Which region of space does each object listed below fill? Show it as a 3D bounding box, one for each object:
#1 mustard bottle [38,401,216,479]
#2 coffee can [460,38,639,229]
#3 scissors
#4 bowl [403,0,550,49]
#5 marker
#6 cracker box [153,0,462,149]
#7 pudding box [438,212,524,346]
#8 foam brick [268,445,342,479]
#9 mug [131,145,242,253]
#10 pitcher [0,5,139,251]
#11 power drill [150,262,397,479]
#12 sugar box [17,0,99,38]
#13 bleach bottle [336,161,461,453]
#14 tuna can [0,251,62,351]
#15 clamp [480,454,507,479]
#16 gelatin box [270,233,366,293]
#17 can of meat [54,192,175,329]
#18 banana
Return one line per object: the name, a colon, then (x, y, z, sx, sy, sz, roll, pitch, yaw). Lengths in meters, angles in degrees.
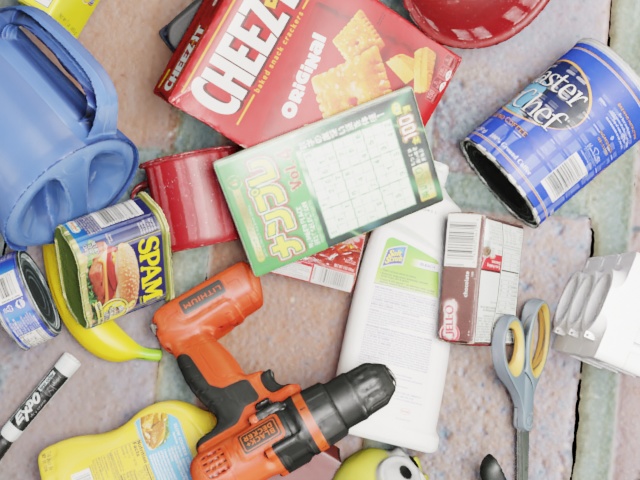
mustard bottle: (-0.144, 0.196, 0.944, 0.191, 0.058, 0.096, -22, 81, 0)
coffee can: (0.209, -0.093, 0.934, 0.140, 0.103, 0.103, -40, 87, -1)
scissors: (0.170, 0.149, 0.936, 0.016, 0.096, 0.202, 5, 84, 40)
bowl: (0.128, -0.247, 0.905, 0.162, 0.055, 0.162, -10, 120, -18)
marker: (-0.263, 0.154, 0.969, 0.020, 0.020, 0.121, 40, 88, 3)
cracker box: (-0.007, -0.140, 0.910, 0.213, 0.072, 0.164, 29, 93, -25)
pudding box: (0.142, 0.036, 0.933, 0.039, 0.089, 0.113, 5, 87, 33)
foam brick: (-0.016, 0.197, 0.933, 0.051, 0.078, 0.053, 31, 87, 1)
mug: (-0.118, -0.033, 0.949, 0.117, 0.093, 0.081, -11, 91, 23)
pitcher: (-0.272, -0.124, 0.912, 0.149, 0.145, 0.243, -40, 74, -9)
power drill: (-0.050, 0.108, 0.905, 0.184, 0.057, 0.188, -29, 53, -5)
sugar box: (-0.202, -0.271, 0.957, 0.048, 0.093, 0.176, 32, 88, 2)
bleach bottle: (0.081, 0.054, 0.949, 0.102, 0.068, 0.251, 14, 84, -1)
tuna can: (-0.261, 0.052, 0.941, 0.033, 0.086, 0.086, -25, 87, -2)
clamp: (0.212, 0.293, 0.939, 0.164, 0.036, 0.210, 4, 94, -9)
gelatin box: (-0.006, 0.001, 0.950, 0.089, 0.030, 0.073, 14, 49, 1)
can of meat: (-0.176, 0.019, 0.915, 0.083, 0.102, 0.057, -21, 44, -27)
banana: (-0.214, 0.032, 0.969, 0.069, 0.037, 0.198, -23, 89, -30)
